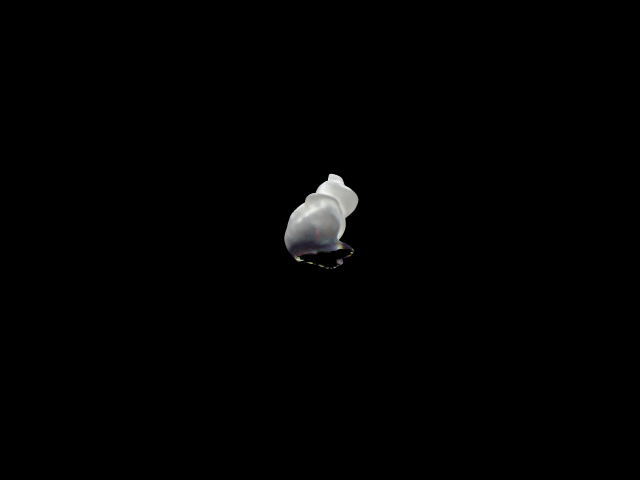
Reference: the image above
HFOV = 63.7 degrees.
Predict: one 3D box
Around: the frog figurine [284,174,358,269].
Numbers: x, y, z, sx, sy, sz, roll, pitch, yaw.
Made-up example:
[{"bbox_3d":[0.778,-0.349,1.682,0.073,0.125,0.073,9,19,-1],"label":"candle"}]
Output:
[{"bbox_3d":[0.003,-0.043,0.850,0.122,0.162,0.135,-2,-22,5],"label":"frog figurine"}]
